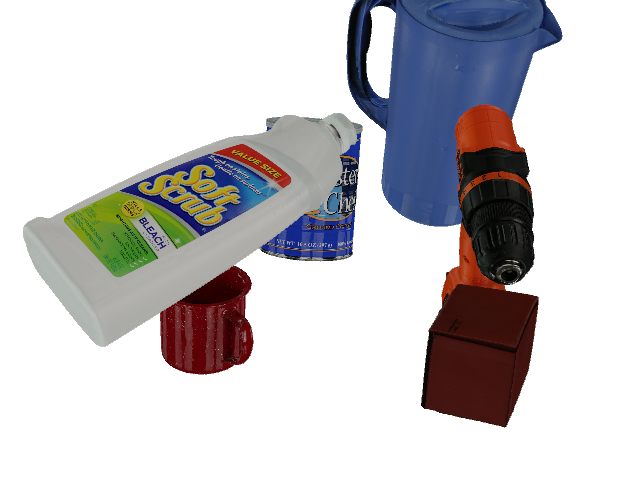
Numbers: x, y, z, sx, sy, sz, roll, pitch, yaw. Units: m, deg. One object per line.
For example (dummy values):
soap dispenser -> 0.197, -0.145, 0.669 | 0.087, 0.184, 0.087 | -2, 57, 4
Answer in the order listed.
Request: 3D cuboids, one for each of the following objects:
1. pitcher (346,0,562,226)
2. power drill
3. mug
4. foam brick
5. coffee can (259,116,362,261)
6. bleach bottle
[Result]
pitcher -> 0.113, -0.135, 1.011 | 0.144, 0.243, 0.149 | -20, 51, -24
power drill -> 0.131, 0.014, 0.832 | 0.057, 0.188, 0.184 | 2, 41, 2
mug -> -0.105, 0.080, 1.026 | 0.117, 0.081, 0.093 | 25, 34, 38
foam brick -> 0.096, 0.066, 0.637 | 0.053, 0.051, 0.078 | 10, 22, 18
coffee can -> -0.011, -0.057, 1.143 | 0.103, 0.140, 0.103 | 4, 11, -1
bleach bottle -> -0.082, -0.029, 0.782 | 0.250, 0.103, 0.068 | -34, -25, -23
